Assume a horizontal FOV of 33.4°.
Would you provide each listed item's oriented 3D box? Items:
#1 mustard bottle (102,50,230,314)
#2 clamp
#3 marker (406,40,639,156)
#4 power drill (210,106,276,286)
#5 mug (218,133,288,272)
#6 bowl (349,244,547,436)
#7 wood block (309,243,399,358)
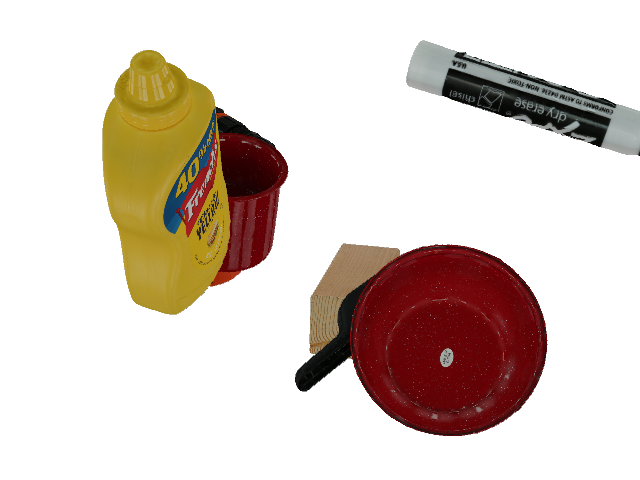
[{"bbox_3d":[-0.092,-0.041,0.637,0.058,0.096,0.192,18,-32,11],"label":"mustard bottle"},{"bbox_3d":[0.059,0.101,1.099,0.120,0.171,0.039,16,-40,18],"label":"clamp"},{"bbox_3d":[0.092,-0.050,0.408,0.121,0.020,0.020,20,4,13],"label":"marker"},{"bbox_3d":[-0.117,-0.050,1.108,0.185,0.188,0.057,28,37,34],"label":"power drill"},{"bbox_3d":[-0.084,-0.024,0.859,0.093,0.081,0.117,34,45,29],"label":"mug"},{"bbox_3d":[0.100,0.086,0.853,0.162,0.162,0.055,0,8,9],"label":"bowl"},{"bbox_3d":[0.052,0.083,1.513,0.091,0.090,0.206,6,21,11],"label":"wood block"}]
